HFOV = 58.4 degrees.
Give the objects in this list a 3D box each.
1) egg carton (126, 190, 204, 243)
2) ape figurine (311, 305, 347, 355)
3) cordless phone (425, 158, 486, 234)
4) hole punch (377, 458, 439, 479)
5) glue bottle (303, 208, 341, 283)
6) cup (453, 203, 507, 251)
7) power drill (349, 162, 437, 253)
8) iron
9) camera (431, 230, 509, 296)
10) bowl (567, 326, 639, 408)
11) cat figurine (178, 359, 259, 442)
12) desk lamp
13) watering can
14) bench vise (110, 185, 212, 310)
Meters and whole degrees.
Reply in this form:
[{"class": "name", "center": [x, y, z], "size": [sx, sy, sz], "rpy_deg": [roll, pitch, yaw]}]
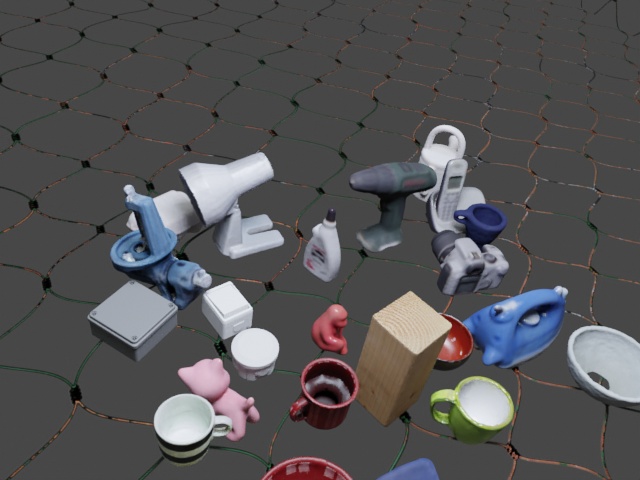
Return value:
[{"class": "egg carton", "center": [-0.316, -0.041, 1.189], "size": [0.107, 0.069, 0.151], "rpy_deg": [35, 47, 24]}, {"class": "ape figurine", "center": [0.025, 0.154, 1.031], "size": [0.076, 0.092, 0.078], "rpy_deg": [20, 43, 11]}, {"class": "cordless phone", "center": [0.326, -0.105, 1.310], "size": [0.148, 0.185, 0.094], "rpy_deg": [-9, 45, -21]}, {"class": "hole punch", "center": [0.130, 0.379, 0.809], "size": [0.109, 0.091, 0.101], "rpy_deg": [-13, 47, -25]}, {"class": "glue bottle", "center": [0.010, 0.004, 1.132], "size": [0.078, 0.173, 0.037], "rpy_deg": [31, 46, 22]}, {"class": "cup", "center": [0.351, -0.024, 1.295], "size": [0.117, 0.095, 0.091], "rpy_deg": [10, 42, -1]}, {"class": "power drill", "center": [0.143, -0.077, 1.223], "size": [0.230, 0.208, 0.075], "rpy_deg": [-20, 50, -30]}, {"class": "iron", "center": [0.396, 0.141, 1.088], "size": [0.259, 0.141, 0.118], "rpy_deg": [-15, 48, -26]}, {"class": "camera", "center": [0.308, 0.034, 1.218], "size": [0.143, 0.101, 0.136], "rpy_deg": [-6, 45, -18]}, {"class": "bowl", "center": [0.527, 0.244, 1.055], "size": [0.167, 0.075, 0.167], "rpy_deg": [6, 42, -5]}, {"class": "cat figurine", "center": [-0.154, 0.234, 0.885], "size": [0.127, 0.118, 0.067], "rpy_deg": [26, 44, 16]}, {"class": "desk lamp", "center": [-0.174, -0.072, 1.145], "size": [0.204, 0.213, 0.117], "rpy_deg": [-16, 48, -27]}, {"class": "watering can", "center": [0.294, -0.197, 1.398], "size": [0.101, 0.194, 0.173], "rpy_deg": [14, 42, 3]}, {"class": "bench vise", "center": [-0.282, 0.007, 1.030], "size": [0.207, 0.220, 0.121], "rpy_deg": [13, 42, 2]}]
